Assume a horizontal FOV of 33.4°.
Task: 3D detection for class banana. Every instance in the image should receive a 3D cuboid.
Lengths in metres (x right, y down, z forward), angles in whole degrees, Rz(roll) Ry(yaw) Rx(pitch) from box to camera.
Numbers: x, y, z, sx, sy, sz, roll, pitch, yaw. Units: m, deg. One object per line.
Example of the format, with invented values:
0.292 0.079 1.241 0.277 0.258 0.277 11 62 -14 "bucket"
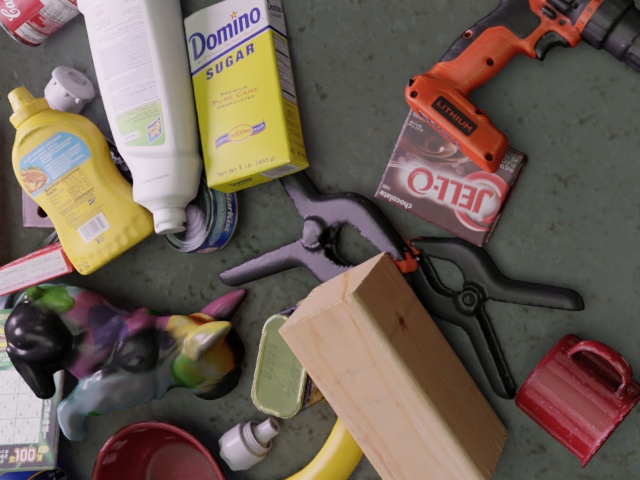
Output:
0.001 0.212 1.043 0.069 0.037 0.198 44 108 -1 "banana"

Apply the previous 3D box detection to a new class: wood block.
0.069 0.128 0.950 0.090 0.090 0.206 -29 99 32 "wood block"

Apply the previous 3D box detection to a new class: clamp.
0.151 0.048 0.967 0.171 0.039 0.120 47 109 11 "clamp"
-0.007 0.001 1.017 0.210 0.036 0.165 28 108 27 "clamp"

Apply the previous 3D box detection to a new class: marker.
-0.204 -0.082 1.107 0.121 0.020 0.020 36 107 15 "marker"

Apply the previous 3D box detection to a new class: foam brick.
-0.277 -0.053 1.122 0.053 0.051 0.078 1 96 21 "foam brick"

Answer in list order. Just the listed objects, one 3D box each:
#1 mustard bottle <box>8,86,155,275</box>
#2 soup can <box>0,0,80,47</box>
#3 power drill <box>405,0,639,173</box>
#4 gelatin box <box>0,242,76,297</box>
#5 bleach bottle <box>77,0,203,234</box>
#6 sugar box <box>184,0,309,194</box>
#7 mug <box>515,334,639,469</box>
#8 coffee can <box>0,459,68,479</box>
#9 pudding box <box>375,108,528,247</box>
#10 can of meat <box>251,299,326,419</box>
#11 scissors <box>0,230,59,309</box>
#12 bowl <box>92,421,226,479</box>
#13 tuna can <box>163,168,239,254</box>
-0.248 -0.067 1.057 0.096 0.058 0.191 -32 94 19 "mustard bottle"
-0.276 -0.254 1.091 0.102 0.068 0.068 -32 84 22 "soup can"
0.179 -0.150 0.907 0.184 0.057 0.187 41 92 15 "power drill"
-0.289 0.025 1.114 0.089 0.073 0.030 -20 99 11 "gelatin box"
-0.169 -0.128 1.035 0.103 0.068 0.251 -16 79 32 "bleach bottle"
-0.072 -0.142 1.013 0.093 0.048 0.176 -16 78 23 "sugar box"
0.225 0.128 0.912 0.081 0.093 0.117 40 145 19 "mug"
-0.309 0.298 1.146 0.103 0.102 0.140 -28 85 22 "coffee can"
0.119 -0.058 0.968 0.114 0.039 0.090 27 105 17 "pudding box"
-0.020 0.113 1.019 0.057 0.083 0.102 14 101 20 "can of meat"
-0.338 0.069 1.180 0.202 0.016 0.096 -27 87 22 "scissors"
-0.154 0.260 1.105 0.162 0.055 0.162 2 96 22 "bowl"
-0.122 -0.029 1.057 0.086 0.033 0.086 0 90 41 "tuna can"
